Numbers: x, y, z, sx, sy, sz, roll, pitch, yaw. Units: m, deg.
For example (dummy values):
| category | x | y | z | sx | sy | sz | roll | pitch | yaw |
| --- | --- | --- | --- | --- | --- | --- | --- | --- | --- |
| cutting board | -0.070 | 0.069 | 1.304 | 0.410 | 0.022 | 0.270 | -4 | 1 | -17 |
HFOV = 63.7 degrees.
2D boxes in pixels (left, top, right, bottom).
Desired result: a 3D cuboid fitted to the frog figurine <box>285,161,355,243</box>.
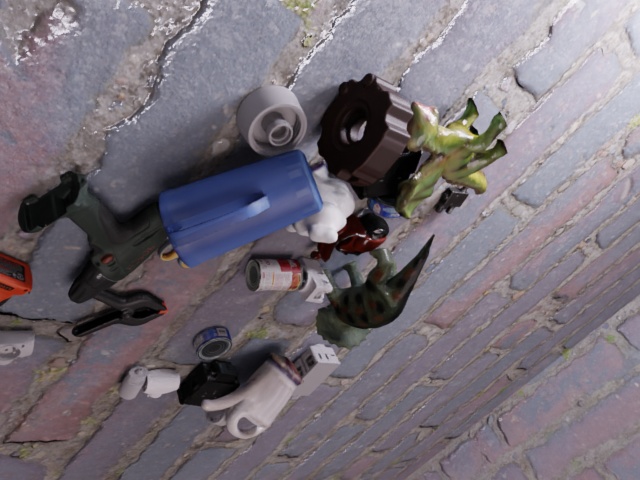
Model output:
| category | x | y | z | sx | sy | sz | roll | pitch | yaw |
| --- | --- | --- | --- | --- | --- | --- | --- | --- | --- |
| frog figurine | 0.003 | -0.047 | 0.934 | 0.138 | 0.163 | 0.119 | -17 | 141 | -16 |

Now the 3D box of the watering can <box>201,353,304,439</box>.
| category | x | y | z | sx | sy | sz | roll | pitch | yaw |
| --- | --- | --- | --- | --- | --- | --- | --- | --- | --- |
| watering can | -0.154 | 0.379 | 1.270 | 0.227 | 0.105 | 0.340 | -51 | 150 | -17 |

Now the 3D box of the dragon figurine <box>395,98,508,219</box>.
| category | x | y | z | sx | sy | sz | roll | pitch | yaw |
| --- | --- | --- | --- | --- | --- | --- | --- | --- | --- |
| dragon figurine | 0.237 | -0.134 | 1.002 | 0.243 | 0.124 | 0.402 | -36 | 146 | -4 |
